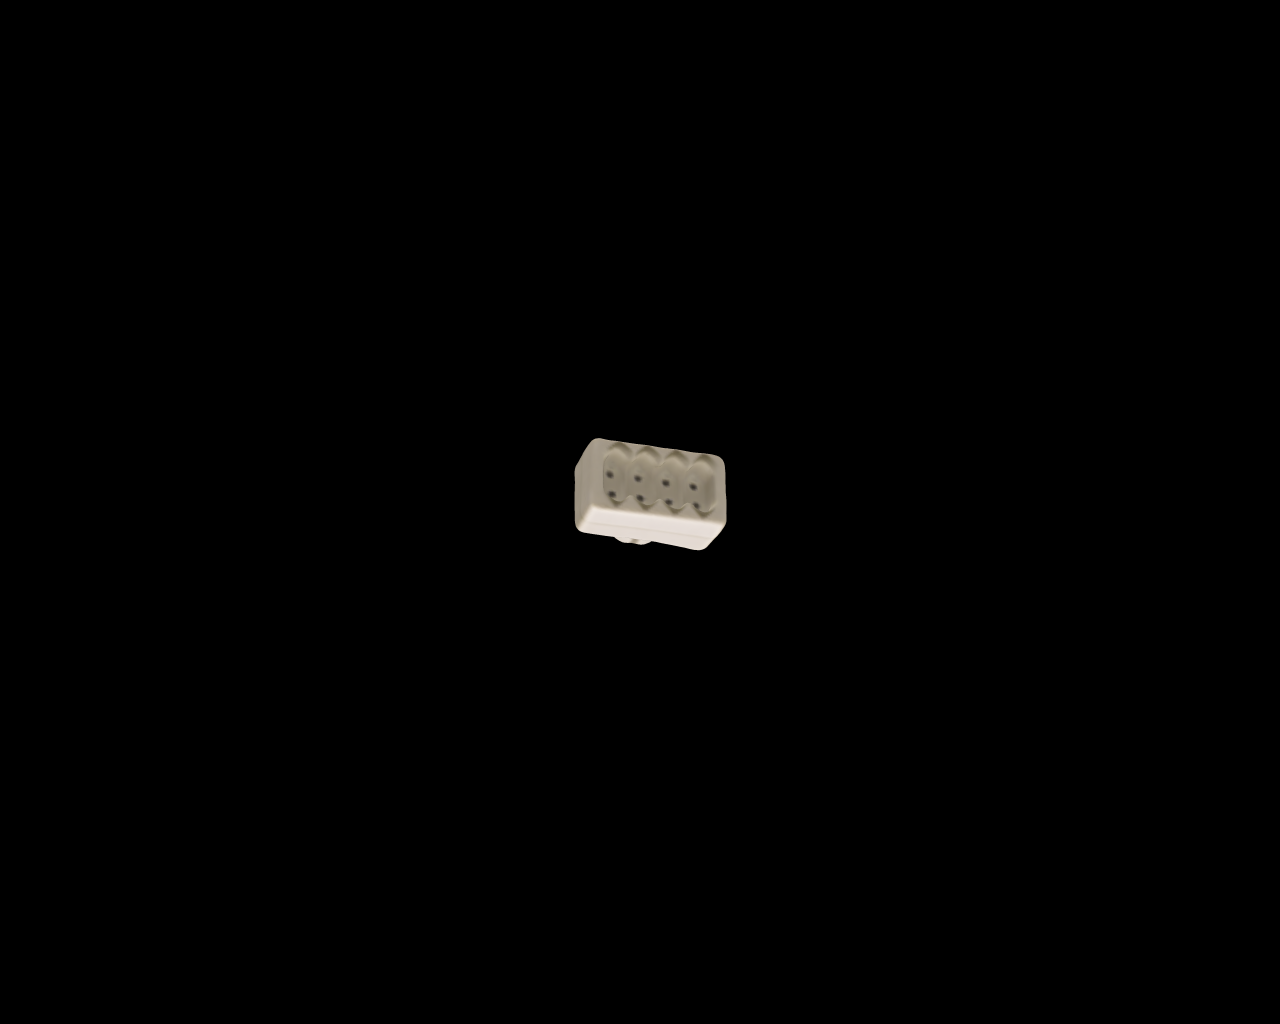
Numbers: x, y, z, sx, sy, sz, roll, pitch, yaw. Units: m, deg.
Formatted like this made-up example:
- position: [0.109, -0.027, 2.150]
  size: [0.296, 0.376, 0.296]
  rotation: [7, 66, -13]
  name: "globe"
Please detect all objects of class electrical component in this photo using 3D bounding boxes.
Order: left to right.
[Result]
- position: [0.001, -0.003, 0.650]
  size: [0.083, 0.047, 0.075]
  rotation: [8, -28, -16]
  name: "electrical component"
